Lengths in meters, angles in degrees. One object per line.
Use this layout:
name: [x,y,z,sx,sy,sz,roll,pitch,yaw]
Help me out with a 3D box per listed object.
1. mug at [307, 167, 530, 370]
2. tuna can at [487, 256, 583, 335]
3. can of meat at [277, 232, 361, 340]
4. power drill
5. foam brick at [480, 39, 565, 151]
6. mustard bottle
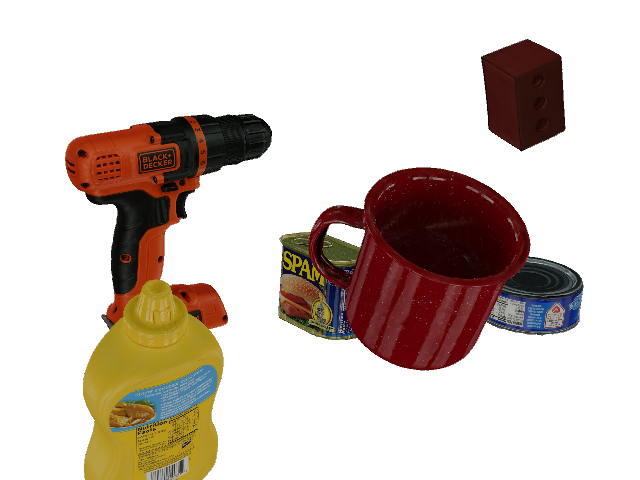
mug: [0.049,0.016,0.604,0.117,0.082,0.093,16,42,0]
tuna can: [0.169,0.043,0.866,0.086,0.034,0.086,2,21,-1]
can of meat: [0.002,0.045,1.062,0.057,0.084,0.102,-8,20,-37]
power drill: [-0.123,-0.014,0.918,0.184,0.188,0.057,-12,21,-29]
foam brick: [0.183,-0.132,0.959,0.053,0.078,0.051,-25,36,-16]
mustard bottle: [-0.113,0.102,0.726,0.096,0.192,0.058,-17,47,-27]
